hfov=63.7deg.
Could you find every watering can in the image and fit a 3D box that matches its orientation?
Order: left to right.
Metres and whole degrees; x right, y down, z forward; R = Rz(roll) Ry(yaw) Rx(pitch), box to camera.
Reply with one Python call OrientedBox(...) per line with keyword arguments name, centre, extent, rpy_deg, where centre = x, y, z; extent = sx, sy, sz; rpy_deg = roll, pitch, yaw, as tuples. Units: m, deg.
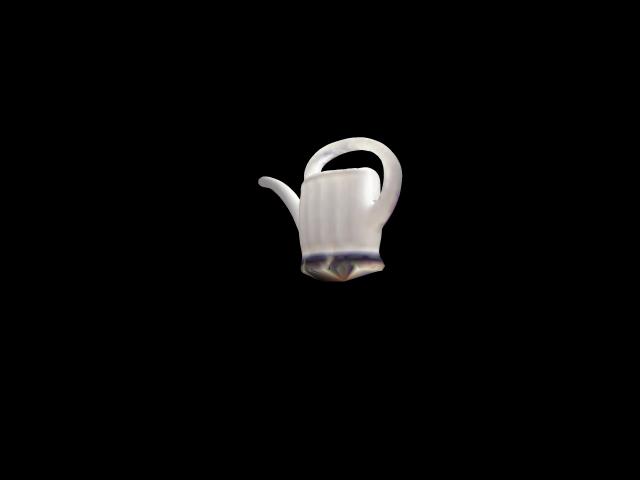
OrientedBox(name="watering can", centre=(0.003, -0.043, 0.850), extent=(0.104, 0.226, 0.345), rpy_deg=(8, -11, -39))
